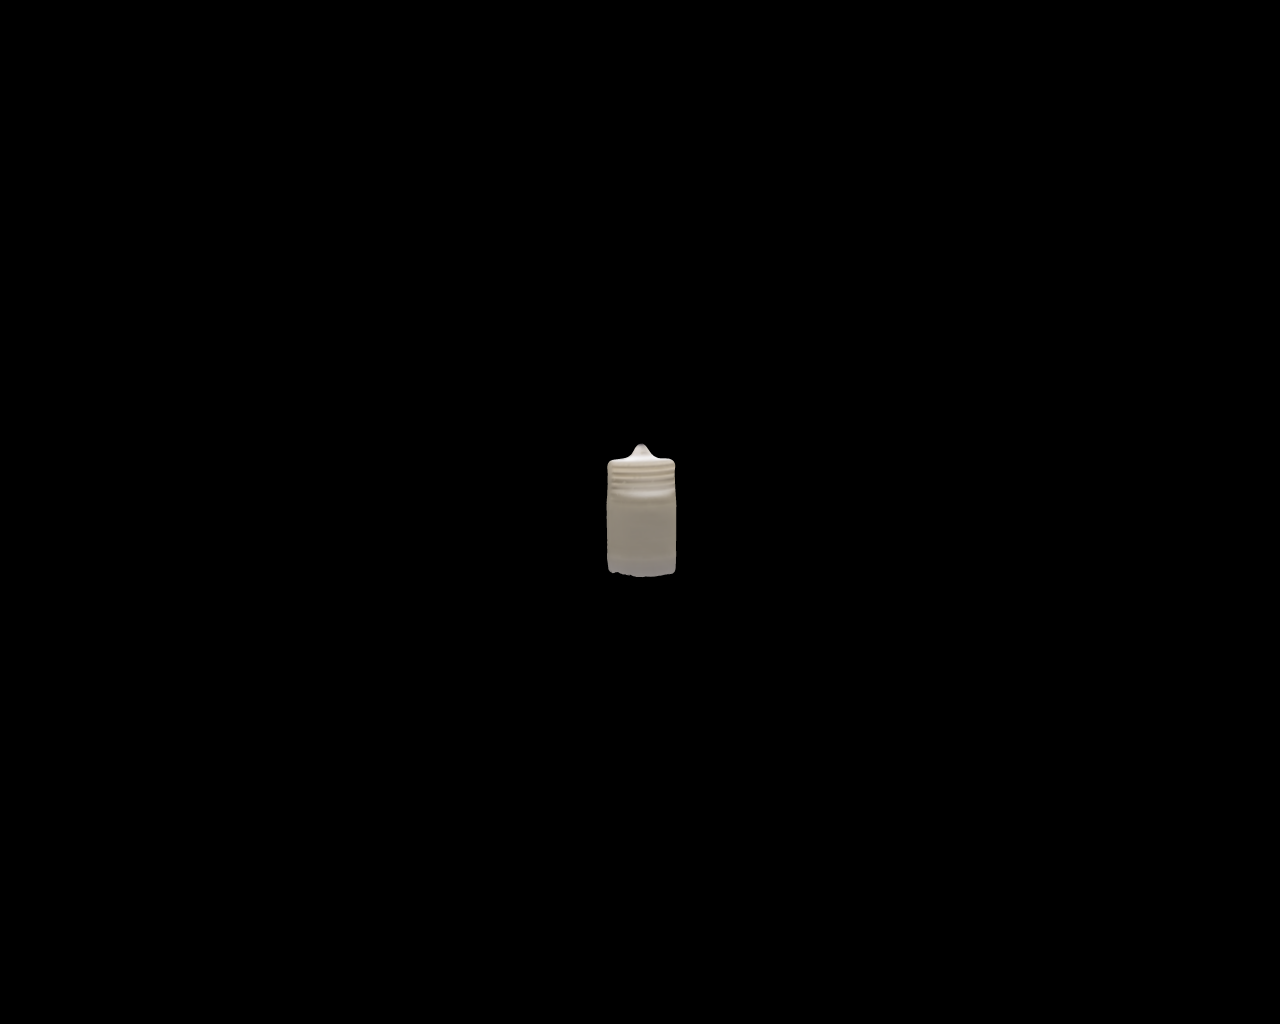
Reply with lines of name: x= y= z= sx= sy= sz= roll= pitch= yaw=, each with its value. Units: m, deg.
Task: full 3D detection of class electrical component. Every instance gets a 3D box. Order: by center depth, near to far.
electrical component: x=0.001 y=-0.003 z=0.650 sx=0.043 sy=0.080 sz=0.043 roll=0 pitch=7 yaw=0
